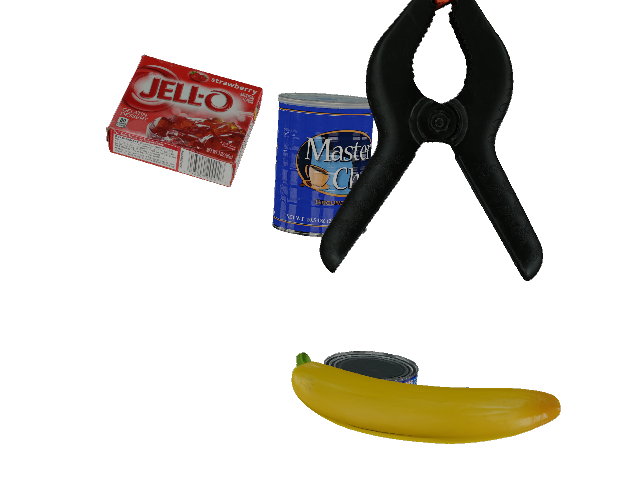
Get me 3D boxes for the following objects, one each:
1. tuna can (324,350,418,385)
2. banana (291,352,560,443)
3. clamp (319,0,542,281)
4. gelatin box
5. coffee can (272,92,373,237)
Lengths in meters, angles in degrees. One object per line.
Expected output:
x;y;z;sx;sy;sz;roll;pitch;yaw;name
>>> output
0.045;0.128;0.969;0.086;0.034;0.086;3;11;-1;tuna can
0.056;0.105;0.715;0.198;0.037;0.069;9;34;26;banana
0.053;-0.057;0.579;0.120;0.171;0.039;-6;1;-4;clamp
-0.092;-0.083;0.728;0.089;0.073;0.030;17;-37;0;gelatin box
0.003;-0.082;1.133;0.103;0.140;0.103;3;12;-1;coffee can
